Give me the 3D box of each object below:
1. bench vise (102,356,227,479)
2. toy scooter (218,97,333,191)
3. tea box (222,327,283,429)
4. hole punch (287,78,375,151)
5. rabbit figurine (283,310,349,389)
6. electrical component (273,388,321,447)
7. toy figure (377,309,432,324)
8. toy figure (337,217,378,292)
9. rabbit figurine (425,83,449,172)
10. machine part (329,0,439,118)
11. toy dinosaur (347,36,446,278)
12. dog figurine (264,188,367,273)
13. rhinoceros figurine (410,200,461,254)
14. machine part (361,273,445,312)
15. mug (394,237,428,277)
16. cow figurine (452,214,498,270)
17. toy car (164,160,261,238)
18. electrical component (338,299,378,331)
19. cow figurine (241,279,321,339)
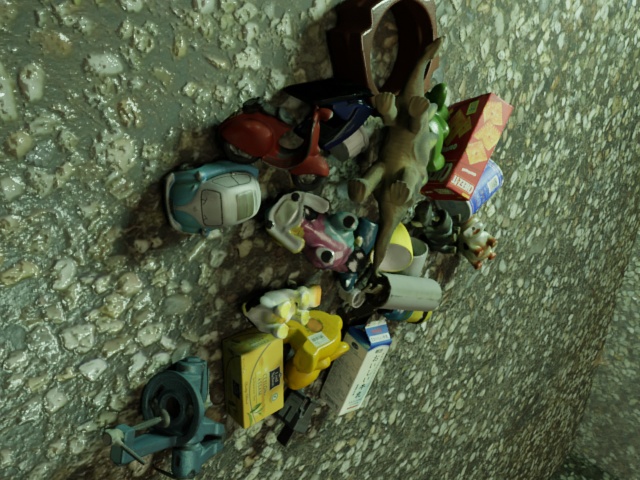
[{"bbox_3d":[-0.248,0.306,0.858,0.240,0.129,0.223,6,97,-64],"label":"bench vise"},{"bbox_3d":[-0.054,-0.159,0.809,0.184,0.075,0.135,24,127,-14],"label":"toy scooter"},{"bbox_3d":[-0.125,0.254,1.011,0.098,0.068,0.169,-21,122,-37],"label":"tea box"},{"bbox_3d":[0.018,-0.212,0.888,0.116,0.142,0.092,-19,121,-22],"label":"hole punch"},{"bbox_3d":[-0.025,0.224,1.087,0.162,0.122,0.173,-24,139,-47],"label":"rabbit figurine"},{"bbox_3d":[-0.060,0.370,1.130,0.119,0.075,0.047,-54,138,-7],"label":"electrical component"},{"bbox_3d":[0.198,0.158,1.282,0.180,0.082,0.089,4,102,-48],"label":"toy figure"},{"bbox_3d":[0.073,0.030,1.111,0.064,0.058,0.154,14,101,-45],"label":"toy figure"},{"bbox_3d":[0.209,-0.242,1.095,0.170,0.121,0.158,-50,142,-47],"label":"rabbit figurine"},{"bbox_3d":[0.118,-0.338,0.957,0.201,0.087,0.200,-38,132,-28],"label":"machine part"},{"bbox_3d":[0.139,-0.117,0.945,0.198,0.105,0.470,-30,141,-58],"label":"toy dinosaur"},{"bbox_3d":[-0.002,-0.003,0.994,0.108,0.192,0.219,-62,172,-7],"label":"dog figurine"},{"bbox_3d":[0.267,-0.032,1.246,0.190,0.112,0.073,48,56,-58],"label":"rhinoceros figurine"},{"bbox_3d":[0.183,0.115,1.169,0.243,0.079,0.079,8,103,-38],"label":"machine part"},{"bbox_3d":[0.204,0.051,1.245,0.109,0.081,0.107,-28,139,-43],"label":"mug"},{"bbox_3d":[0.387,-0.013,1.373,0.085,0.127,0.194,-39,151,-1],"label":"cow figurine"},{"bbox_3d":[-0.146,-0.061,0.813,0.161,0.103,0.109,-17,122,-37],"label":"toy car"},{"bbox_3d":[0.085,0.163,1.200,0.102,0.045,0.078,-17,149,-37],"label":"electrical component"},{"bbox_3d":[-0.067,0.119,0.999,0.167,0.098,0.068,-22,120,-59],"label":"cow figurine"}]
